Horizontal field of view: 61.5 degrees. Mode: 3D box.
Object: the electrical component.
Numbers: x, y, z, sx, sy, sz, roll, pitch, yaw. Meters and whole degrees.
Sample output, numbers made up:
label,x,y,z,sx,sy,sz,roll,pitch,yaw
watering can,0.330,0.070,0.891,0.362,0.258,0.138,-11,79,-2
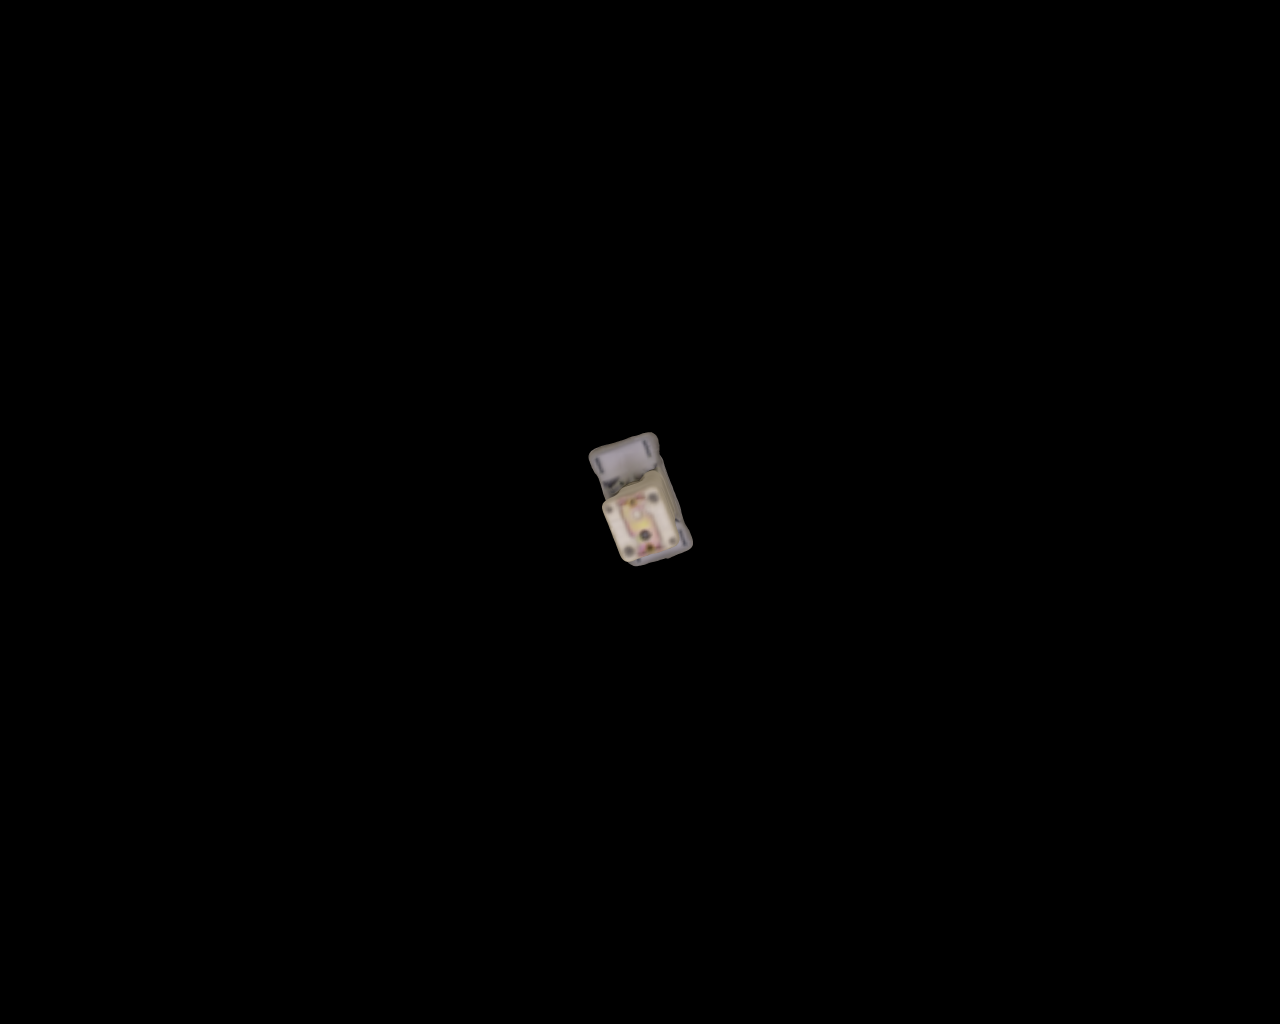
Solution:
label,x,y,z,sx,sy,sz,roll,pitch,yaw
electrical component,0.001,-0.003,0.650,0.042,0.081,0.064,-19,20,7
